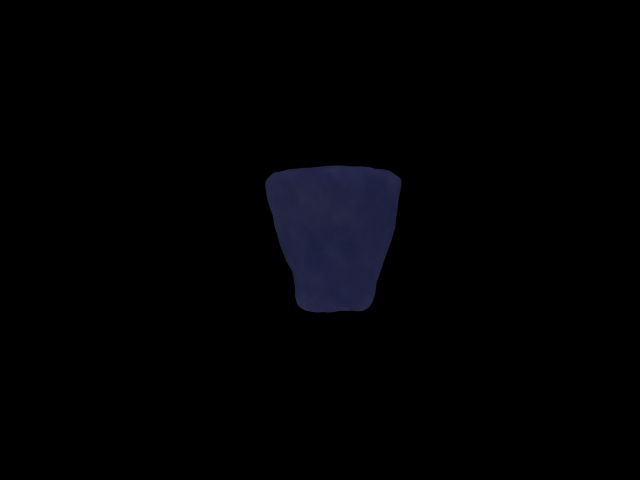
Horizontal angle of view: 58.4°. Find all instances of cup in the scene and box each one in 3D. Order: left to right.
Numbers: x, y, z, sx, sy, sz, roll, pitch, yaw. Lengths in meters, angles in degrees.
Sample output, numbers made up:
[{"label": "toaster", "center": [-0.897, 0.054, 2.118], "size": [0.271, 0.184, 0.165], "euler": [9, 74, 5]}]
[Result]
[{"label": "cup", "center": [0.004, 0.001, 0.400], "size": [0.092, 0.095, 0.117], "euler": [0, 0, -23]}]
